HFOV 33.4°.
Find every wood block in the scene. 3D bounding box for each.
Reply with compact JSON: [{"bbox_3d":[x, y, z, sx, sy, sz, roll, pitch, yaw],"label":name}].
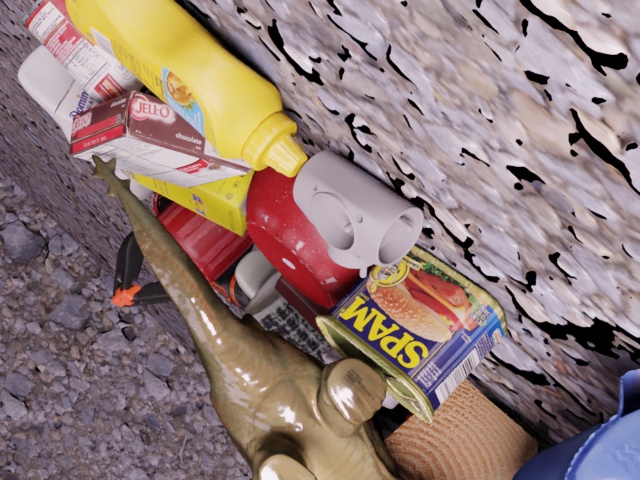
[{"bbox_3d":[0.121,0.214,0.910,0.090,0.090,0.206,41,161,29],"label":"wood block"}]

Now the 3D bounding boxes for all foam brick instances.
[{"bbox_3d":[0.007,0.047,0.920,0.078,0.053,0.051,45,167,5],"label":"foam brick"}]

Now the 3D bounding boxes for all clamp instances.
[{"bbox_3d":[0.071,0.199,1.066,0.165,0.036,0.210,45,160,20],"label":"clamp"},{"bbox_3d":[-0.138,0.013,1.060,0.120,0.171,0.039,37,144,-10],"label":"clamp"}]

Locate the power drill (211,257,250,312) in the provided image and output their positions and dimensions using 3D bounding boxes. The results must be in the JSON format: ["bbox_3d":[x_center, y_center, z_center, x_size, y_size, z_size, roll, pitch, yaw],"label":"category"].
[{"bbox_3d":[-0.048,0.092,1.220,0.185,0.057,0.187,27,156,54],"label":"power drill"}]

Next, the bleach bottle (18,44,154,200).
[{"bbox_3d":[-0.232,-0.111,1.147,0.103,0.068,0.251,41,168,19],"label":"bleach bottle"}]

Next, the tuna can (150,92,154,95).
[{"bbox_3d":[-0.179,-0.151,0.922,0.086,0.033,0.086,42,166,12],"label":"tuna can"}]

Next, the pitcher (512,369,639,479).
[{"bbox_3d":[0.180,0.179,0.623,0.145,0.149,0.243,32,168,7],"label":"pitcher"}]

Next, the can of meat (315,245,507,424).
[{"bbox_3d":[0.063,0.059,0.719,0.102,0.084,0.057,36,164,34],"label":"can of meat"}]

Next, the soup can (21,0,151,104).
[{"bbox_3d":[-0.167,-0.151,0.817,0.102,0.068,0.069,47,167,-10],"label":"soup can"}]

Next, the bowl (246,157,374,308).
[{"bbox_3d":[-0.005,0.001,0.816,0.162,0.055,0.162,42,166,13],"label":"bowl"}]

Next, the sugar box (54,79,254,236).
[{"bbox_3d":[-0.137,-0.070,0.920,0.176,0.048,0.093,25,165,5],"label":"sugar box"}]

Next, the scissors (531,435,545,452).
[{"bbox_3d":[0.171,0.177,0.897,0.202,0.016,0.096,29,158,51],"label":"scissors"}]

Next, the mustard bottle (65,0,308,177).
[{"bbox_3d":[-0.083,-0.109,0.709,0.192,0.058,0.096,42,168,12],"label":"mustard bottle"}]

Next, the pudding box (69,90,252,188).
[{"bbox_3d":[-0.118,-0.073,0.802,0.113,0.039,0.090,17,165,-38],"label":"pudding box"}]

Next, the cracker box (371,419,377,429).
[{"bbox_3d":[0.003,0.211,1.087,0.164,0.072,0.214,63,163,-16],"label":"cracker box"}]

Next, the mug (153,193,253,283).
[{"bbox_3d":[-0.112,-0.021,1.007,0.117,0.081,0.093,39,166,25],"label":"mug"}]
